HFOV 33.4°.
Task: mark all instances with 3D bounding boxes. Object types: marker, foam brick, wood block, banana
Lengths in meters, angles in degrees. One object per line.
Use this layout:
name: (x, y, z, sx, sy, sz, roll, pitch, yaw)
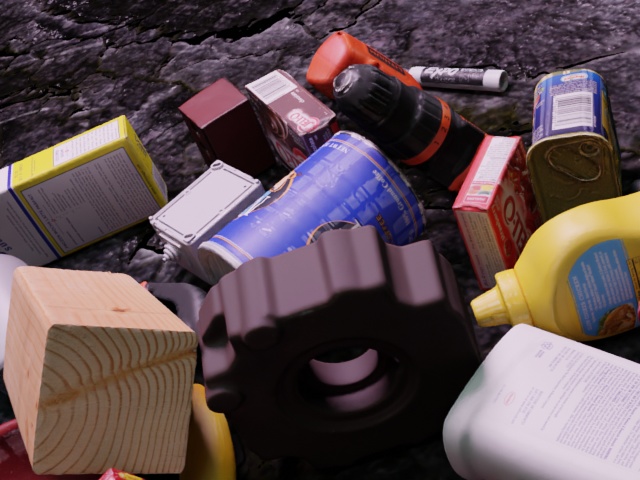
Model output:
marker: (0.110, -0.145, 0.955, 0.121, 0.020, 0.020, 10, 51, 35)
foam brick: (-0.082, -0.094, 0.957, 0.051, 0.078, 0.053, -33, 40, -11)
wood block: (-0.154, 0.079, 0.712, 0.090, 0.090, 0.206, 5, 6, -21)
banana: (-0.089, 0.182, 0.675, 0.070, 0.037, 0.197, 9, 58, 17)

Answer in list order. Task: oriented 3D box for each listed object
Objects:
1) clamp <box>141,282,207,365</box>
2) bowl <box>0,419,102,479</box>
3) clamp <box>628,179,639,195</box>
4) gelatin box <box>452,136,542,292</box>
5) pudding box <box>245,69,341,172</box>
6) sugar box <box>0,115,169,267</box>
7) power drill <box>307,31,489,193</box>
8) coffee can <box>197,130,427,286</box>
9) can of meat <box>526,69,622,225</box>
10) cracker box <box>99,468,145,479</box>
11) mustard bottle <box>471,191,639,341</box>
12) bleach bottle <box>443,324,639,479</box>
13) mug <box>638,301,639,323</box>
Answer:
clamp: (-0.109, 0.090, 0.803, 0.120, 0.039, 0.172, -43, 36, -11)
bowl: (-0.197, 0.195, 0.720, 0.162, 0.055, 0.162, -15, 40, 13)
clamp: (0.339, -0.057, 0.721, 0.210, 0.036, 0.164, 19, 57, 38)
gelatin box: (0.128, -0.017, 0.750, 0.030, 0.089, 0.073, 5, 49, 32)
pudding box: (-0.012, -0.083, 0.898, 0.039, 0.090, 0.114, -31, 39, -9)
sugar box: (-0.234, -0.035, 0.962, 0.176, 0.093, 0.048, -21, 39, 6)
power drill: (0.057, -0.102, 0.828, 0.057, 0.184, 0.188, -53, 33, 11)
coffee can: (-0.005, 0.001, 0.791, 0.140, 0.102, 0.103, -41, 42, -17)
can of meat: (0.183, -0.059, 0.758, 0.057, 0.102, 0.084, -7, 41, 21)
cracker box: (-0.106, 0.252, 0.559, 0.164, 0.072, 0.214, -48, 43, 4)
mustard bottle: (0.189, 0.016, 0.676, 0.192, 0.096, 0.058, -20, 39, 7)
bleach bottle: (0.197, 0.128, 0.578, 0.251, 0.068, 0.102, 19, 58, 38)
mug: (0.245, 0.050, 0.620, 0.117, 0.081, 0.093, 1, 47, 29)
